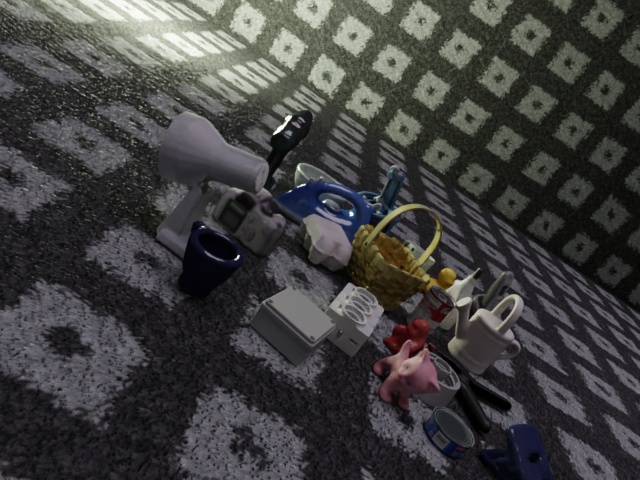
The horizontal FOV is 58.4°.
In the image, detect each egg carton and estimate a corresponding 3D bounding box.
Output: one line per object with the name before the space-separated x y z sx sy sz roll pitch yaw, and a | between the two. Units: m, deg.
egg carton | 0.012 0.005 1.314 0.107 0.069 0.150 23 24 -30

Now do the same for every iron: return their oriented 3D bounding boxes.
iron | 0.024 -0.085 1.426 0.259 0.141 0.118 27 22 -20

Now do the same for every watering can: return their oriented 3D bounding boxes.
watering can | 0.378 0.198 1.284 0.173 0.194 0.100 26 22 -23

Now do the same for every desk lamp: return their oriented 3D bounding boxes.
desk lamp | -0.194 -0.082 0.979 0.203 0.213 0.118 37 20 4

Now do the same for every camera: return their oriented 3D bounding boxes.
camera | -0.123 -0.054 1.187 0.143 0.100 0.137 40 21 12

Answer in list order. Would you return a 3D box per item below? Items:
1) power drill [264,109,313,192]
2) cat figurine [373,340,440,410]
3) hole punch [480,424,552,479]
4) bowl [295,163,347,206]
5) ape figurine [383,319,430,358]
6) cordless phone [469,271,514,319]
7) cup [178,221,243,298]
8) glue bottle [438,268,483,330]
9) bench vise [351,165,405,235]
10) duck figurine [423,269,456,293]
power drill | -0.098 -0.232 1.461 0.076 0.208 0.229 33 21 -5
cat figurine | 0.156 0.226 0.986 0.067 0.117 0.127 28 22 -19
hole punch | 0.354 0.382 0.991 0.109 0.091 0.100 16 28 -41
bowl | -0.008 -0.135 1.580 0.168 0.074 0.167 31 21 -13
ape figurine | 0.181 0.193 1.134 0.076 0.092 0.078 33 21 -7
cordless phone | 0.463 0.162 1.507 0.148 0.185 0.094 6 35 -53
cup | -0.188 0.035 0.904 0.092 0.095 0.117 9 33 -50
glue bottle | 0.336 0.134 1.388 0.037 0.173 0.078 21 24 -33
bench vise | 0.178 -0.113 1.613 0.121 0.219 0.208 42 22 18
duck figurine | 0.325 0.112 1.541 0.105 0.086 0.077 27 22 -20
